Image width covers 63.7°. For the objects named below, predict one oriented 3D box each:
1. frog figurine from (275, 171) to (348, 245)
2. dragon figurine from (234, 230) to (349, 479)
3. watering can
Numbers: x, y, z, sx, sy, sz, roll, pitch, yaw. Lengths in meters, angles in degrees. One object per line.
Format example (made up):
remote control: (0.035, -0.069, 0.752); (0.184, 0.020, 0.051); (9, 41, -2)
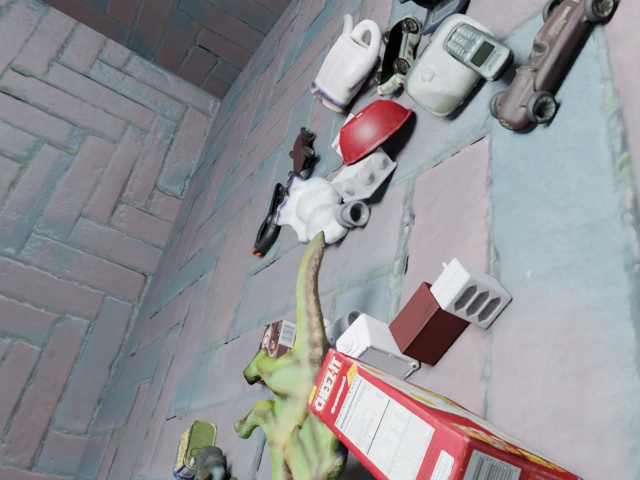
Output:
frog figurine: (0.003, -0.051, 1.022); (0.161, 0.121, 0.138); (27, 81, 32)
dragon figurine: (-0.011, 0.208, 0.663); (0.245, 0.122, 0.407); (-149, 69, -64)
watering can: (0.062, -0.439, 1.263); (0.221, 0.103, 0.355); (-55, 25, 21)
